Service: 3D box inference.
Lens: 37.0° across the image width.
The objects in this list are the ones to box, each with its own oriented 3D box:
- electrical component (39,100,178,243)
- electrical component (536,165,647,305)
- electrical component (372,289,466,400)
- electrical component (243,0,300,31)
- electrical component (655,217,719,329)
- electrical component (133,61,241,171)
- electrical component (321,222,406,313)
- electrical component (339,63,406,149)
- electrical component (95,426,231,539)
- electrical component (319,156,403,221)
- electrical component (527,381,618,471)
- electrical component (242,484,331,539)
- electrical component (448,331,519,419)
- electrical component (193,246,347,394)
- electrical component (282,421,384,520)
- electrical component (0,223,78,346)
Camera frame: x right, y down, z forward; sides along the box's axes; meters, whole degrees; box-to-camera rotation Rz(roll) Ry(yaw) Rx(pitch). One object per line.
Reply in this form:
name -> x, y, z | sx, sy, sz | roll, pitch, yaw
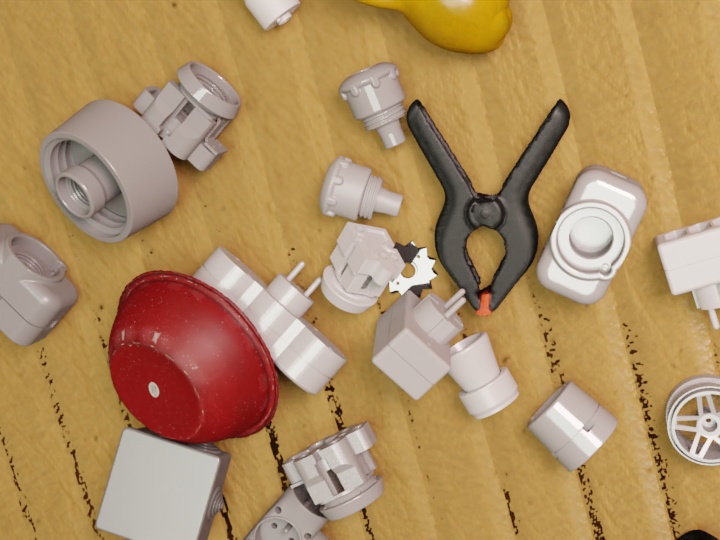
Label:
electrical component -> -0.204, -0.072, 0.845 | 0.108, 0.060, 0.108 | 23, 135, 26
electrical component -> 0.171, -0.026, 0.794 | 0.054, 0.059, 0.095 | 25, 105, 7
electrical component -> 0.053, 0.043, 0.818 | 0.047, 0.083, 0.076 | 42, 107, -10
electrical component -> -0.077, -0.217, 0.824 | 0.044, 0.044, 0.065 | -36, 96, 17
electrical component -> 0.260, 0.005, 0.786 | 0.066, 0.047, 0.076 | -17, 96, 15
electrical component -> -0.131, -0.126, 0.845 | 0.078, 0.058, 0.057 | 44, 110, 2
electrical component -> 0.000, 0.000, 0.840 | 0.048, 0.066, 0.055 | 9, 127, -33
electrical component -> 0.015, -0.124, 0.820 | 0.048, 0.048, 0.062 | -21, 102, 16
electrical component -> -0.163, 0.185, 0.907 | 0.100, 0.048, 0.099 | 16, 89, 9
electrical component -> 0.002, -0.059, 0.835 | 0.062, 0.048, 0.048 | 18, 104, 2
electrical component -> 0.162, 0.119, 0.827 | 0.047, 0.055, 0.055 | 43, 107, 6
electrical component -> -0.049, 0.229, 0.901 | 0.079, 0.044, 0.077 | 41, 106, 3
electrical component -> 0.093, 0.082, 0.840 | 0.045, 0.045, 0.055 | -30, 93, 16
electrical component -> -0.062, 0.027, 0.862 | 0.138, 0.052, 0.073 | 42, 92, 3
electrical component -> -0.016, 0.166, 0.875 | 0.078, 0.058, 0.057 | -27, 91, 16
electrical component -> -0.290, 0.009, 0.909 | 0.095, 0.054, 0.059 | 44, 107, 2
